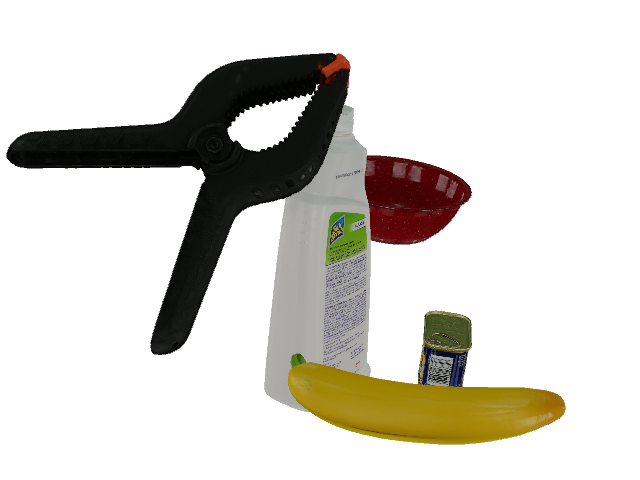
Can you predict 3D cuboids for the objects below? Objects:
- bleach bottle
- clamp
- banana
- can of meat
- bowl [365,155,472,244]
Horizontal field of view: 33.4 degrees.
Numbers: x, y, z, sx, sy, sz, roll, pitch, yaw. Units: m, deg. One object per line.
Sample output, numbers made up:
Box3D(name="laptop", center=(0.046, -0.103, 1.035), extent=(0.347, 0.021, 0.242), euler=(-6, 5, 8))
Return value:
Box3D(name="bleach bottle", center=(0.006, 0.011, 0.884), extent=(0.068, 0.251, 0.102), euler=(18, 24, 30))
Box3D(name="clamp", center=(-0.062, -0.040, 0.645), extent=(0.210, 0.164, 0.036), euler=(-29, -16, -11))
Box3D(name="banana", center=(0.055, 0.103, 0.698), extent=(0.198, 0.037, 0.069), euler=(8, 33, 24))
Box3D(name="can of meat", center=(0.149, 0.145, 1.293), extent=(0.057, 0.084, 0.102), euler=(8, 21, 4))
Box3D(name="bowl", center=(0.074, -0.038, 1.117), extent=(0.162, 0.055, 0.162), euler=(5, 22, -2))
